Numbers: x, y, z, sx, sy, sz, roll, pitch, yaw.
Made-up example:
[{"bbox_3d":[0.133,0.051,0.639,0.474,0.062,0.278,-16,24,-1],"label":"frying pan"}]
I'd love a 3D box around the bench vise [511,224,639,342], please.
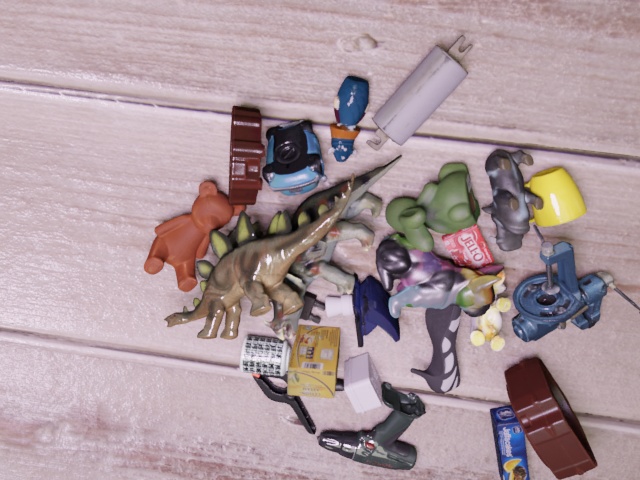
[{"bbox_3d":[0.457,0.087,1.006,0.224,0.129,0.240,-22,125,4],"label":"bench vise"}]

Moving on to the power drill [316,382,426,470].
[{"bbox_3d":[0.130,0.427,1.218,0.232,0.086,0.207,22,108,-5],"label":"power drill"}]

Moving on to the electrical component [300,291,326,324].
[{"bbox_3d":[-0.036,0.141,1.151,0.094,0.021,0.063,23,114,5],"label":"electrical component"}]

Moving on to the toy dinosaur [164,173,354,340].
[{"bbox_3d":[-0.114,0.047,0.974,0.471,0.105,0.198,-27,69,22],"label":"toy dinosaur"}]

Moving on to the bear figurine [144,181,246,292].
[{"bbox_3d":[-0.243,-0.011,1.065,0.196,0.132,0.120,-36,128,21],"label":"bear figurine"}]

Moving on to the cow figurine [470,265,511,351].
[{"bbox_3d":[0.342,0.131,1.085,0.068,0.098,0.167,7,93,9],"label":"cow figurine"}]

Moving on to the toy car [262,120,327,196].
[{"bbox_3d":[-0.046,-0.140,0.999,0.109,0.162,0.102,-12,147,7],"label":"toy car"}]

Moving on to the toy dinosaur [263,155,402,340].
[{"bbox_3d":[0.000,-0.007,1.046,0.192,0.131,0.404,19,104,-7],"label":"toy dinosaur"}]

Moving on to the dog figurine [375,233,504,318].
[{"bbox_3d":[0.234,0.062,1.027,0.219,0.108,0.191,-14,97,23],"label":"dog figurine"}]

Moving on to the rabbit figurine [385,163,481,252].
[{"bbox_3d":[0.202,-0.046,1.005,0.170,0.159,0.121,-13,120,26],"label":"rabbit figurine"}]

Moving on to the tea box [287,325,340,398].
[{"bbox_3d":[-0.010,0.247,1.113,0.098,0.170,0.068,4,110,6],"label":"tea box"}]

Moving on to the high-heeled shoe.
[{"bbox_3d":[0.283,0.210,1.131,0.145,0.086,0.248,19,102,-28],"label":"high-heeled shoe"}]

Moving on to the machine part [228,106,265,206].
[{"bbox_3d":[-0.136,-0.150,0.971,0.056,0.179,0.179,2,112,-12],"label":"machine part"}]

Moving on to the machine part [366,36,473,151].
[{"bbox_3d":[0.176,-0.253,0.953,0.079,0.079,0.243,39,109,-9],"label":"machine part"}]

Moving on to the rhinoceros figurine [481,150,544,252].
[{"bbox_3d":[0.344,-0.072,0.991,0.073,0.112,0.190,-13,98,-22],"label":"rhinoceros figurine"}]

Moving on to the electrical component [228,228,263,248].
[{"bbox_3d":[-0.157,0.012,1.104,0.078,0.045,0.102,40,109,-11],"label":"electrical component"}]

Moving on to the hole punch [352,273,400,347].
[{"bbox_3d":[0.110,0.141,1.086,0.092,0.142,0.115,-6,124,10],"label":"hole punch"}]

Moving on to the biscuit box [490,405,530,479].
[{"bbox_3d":[0.431,0.473,1.214,0.059,0.063,0.202,-11,110,8],"label":"biscuit box"}]

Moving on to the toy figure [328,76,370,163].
[{"bbox_3d":[0.052,-0.219,0.989,0.064,0.058,0.154,17,117,6],"label":"toy figure"}]

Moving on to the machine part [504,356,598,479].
[{"bbox_3d":[0.463,0.359,1.092,0.087,0.201,0.201,-32,105,18],"label":"machine part"}]
